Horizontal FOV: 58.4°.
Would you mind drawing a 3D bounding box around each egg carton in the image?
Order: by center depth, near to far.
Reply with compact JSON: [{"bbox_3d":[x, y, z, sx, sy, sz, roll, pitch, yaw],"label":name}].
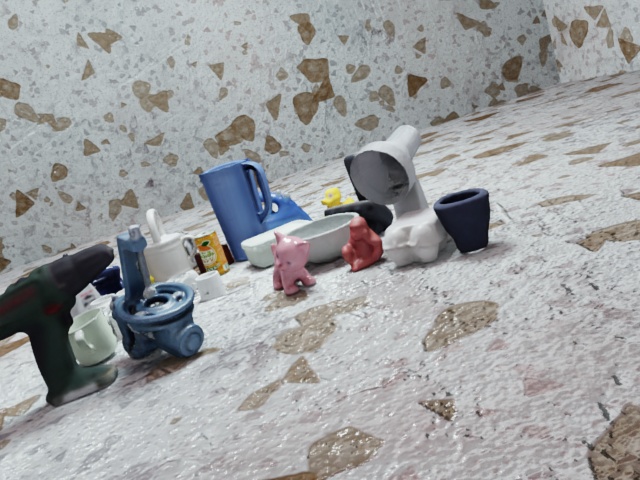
[{"bbox_3d":[0.179,-0.010,1.011,0.107,0.069,0.151,-11,14,30],"label":"egg carton"}]

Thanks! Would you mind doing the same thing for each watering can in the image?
[{"bbox_3d":[-0.393,0.020,1.407,0.173,0.194,0.100,-23,14,-22],"label":"watering can"}]

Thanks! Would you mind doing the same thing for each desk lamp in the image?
[{"bbox_3d":[0.166,-0.110,1.129,0.117,0.214,0.204,-8,16,38],"label":"desk lamp"}]

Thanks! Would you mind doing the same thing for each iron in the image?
[{"bbox_3d":[-0.145,-0.074,1.583,0.257,0.141,0.119,-14,13,20],"label":"iron"}]

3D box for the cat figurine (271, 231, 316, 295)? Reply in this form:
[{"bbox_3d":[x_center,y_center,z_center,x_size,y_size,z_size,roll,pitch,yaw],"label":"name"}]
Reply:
[{"bbox_3d":[-0.058,0.033,1.051,0.067,0.118,0.127,-24,14,-23],"label":"cat figurine"}]

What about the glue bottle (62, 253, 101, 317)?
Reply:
[{"bbox_3d":[-0.528,0.111,1.259,0.037,0.173,0.078,-12,14,26],"label":"glue bottle"}]

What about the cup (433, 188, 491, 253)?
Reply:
[{"bbox_3d":[0.240,-0.031,0.958,0.091,0.095,0.117,-19,13,-4],"label":"cup"}]

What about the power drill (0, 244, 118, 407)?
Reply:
[{"bbox_3d":[-0.395,0.135,0.879,0.230,0.208,0.075,-20,13,-9],"label":"power drill"}]

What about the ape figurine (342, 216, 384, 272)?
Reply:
[{"bbox_3d":[0.077,0.002,1.055,0.077,0.092,0.076,-11,15,31],"label":"ape figurine"}]

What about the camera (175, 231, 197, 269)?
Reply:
[{"bbox_3d":[-0.411,0.038,1.576,0.137,0.101,0.143,-19,13,-6],"label":"camera"}]

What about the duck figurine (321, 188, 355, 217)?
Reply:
[{"bbox_3d":[0.046,-0.102,1.562,0.105,0.086,0.077,-25,14,-29],"label":"duck figurine"}]

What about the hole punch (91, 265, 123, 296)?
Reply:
[{"bbox_3d":[-0.559,0.118,1.464,0.109,0.091,0.100,-26,15,-33],"label":"hole punch"}]

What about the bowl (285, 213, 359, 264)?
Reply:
[{"bbox_3d":[0.011,0.004,1.179,0.167,0.075,0.167,-17,12,4],"label":"bowl"}]

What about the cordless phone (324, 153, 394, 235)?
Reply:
[{"bbox_3d":[0.070,-0.095,1.268,0.147,0.185,0.094,-10,15,32],"label":"cordless phone"}]

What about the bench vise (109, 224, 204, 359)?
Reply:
[{"bbox_3d":[-0.296,0.088,0.915,0.206,0.220,0.122,-12,14,27],"label":"bench vise"}]
